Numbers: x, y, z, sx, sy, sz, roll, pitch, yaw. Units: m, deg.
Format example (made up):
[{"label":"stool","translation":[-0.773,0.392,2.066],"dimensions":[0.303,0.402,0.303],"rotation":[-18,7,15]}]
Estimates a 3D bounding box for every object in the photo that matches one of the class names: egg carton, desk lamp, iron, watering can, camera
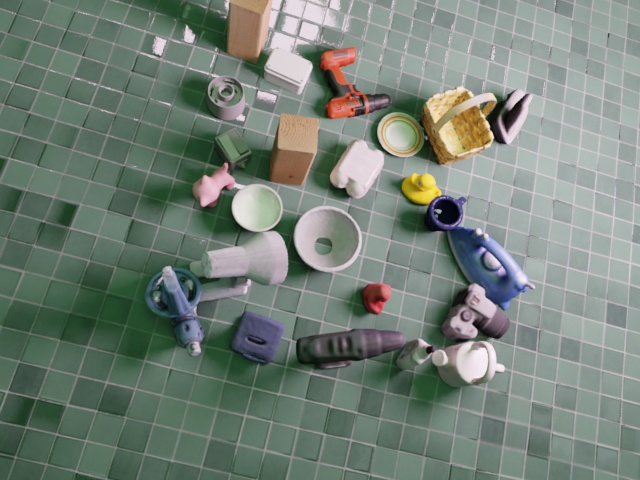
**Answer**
[{"label":"egg carton","translation":[0.097,-0.183,1.476],"dimensions":[0.107,0.069,0.150],"rotation":[31,71,-2]},{"label":"desk lamp","translation":[-0.184,0.063,1.273],"dimensions":[0.203,0.213,0.118],"rotation":[-10,77,-14]},{"label":"iron","translation":[0.428,0.046,1.441],"dimensions":[0.119,0.141,0.258],"rotation":[-38,85,-18]},{"label":"watering can","translation":[0.346,0.289,1.327],"dimensions":[0.173,0.194,0.101],"rotation":[-12,77,-14]},{"label":"camera","translation":[0.394,0.197,1.413],"dimensions":[0.137,0.100,0.143],"rotation":[34,71,0]}]

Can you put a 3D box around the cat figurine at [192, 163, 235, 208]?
[{"label":"cat figurine","translation":[-0.258,-0.132,1.363],"dimensions":[0.067,0.117,0.128],"rotation":[37,71,1]}]

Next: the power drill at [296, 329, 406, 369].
[{"label":"power drill","translation":[0.054,0.240,1.274],"dimensions":[0.230,0.208,0.075],"rotation":[-5,75,-13]}]

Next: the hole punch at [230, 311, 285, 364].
[{"label":"hole punch","translation":[-0.141,0.224,1.301],"dimensions":[0.109,0.091,0.101],"rotation":[21,71,-5]}]

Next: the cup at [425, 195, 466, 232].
[{"label":"cup","translation":[0.317,-0.066,1.475],"dimensions":[0.118,0.095,0.091],"rotation":[-35,84,-18]}]

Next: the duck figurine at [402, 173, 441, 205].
[{"label":"duck figurine","translation":[0.273,-0.140,1.491],"dimensions":[0.104,0.086,0.077],"rotation":[26,71,-3]}]

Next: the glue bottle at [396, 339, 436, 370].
[{"label":"glue bottle","translation":[0.230,0.261,1.323],"dimensions":[0.037,0.173,0.078],"rotation":[40,71,2]}]

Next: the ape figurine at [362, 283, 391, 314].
[{"label":"ape figurine","translation":[0.144,0.134,1.384],"dimensions":[0.078,0.092,0.076],"rotation":[-35,83,-18]}]

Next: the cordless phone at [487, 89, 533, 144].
[{"label":"cordless phone","translation":[0.541,-0.359,1.555],"dimensions":[0.094,0.185,0.148],"rotation":[33,71,-1]}]

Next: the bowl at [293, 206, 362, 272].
[{"label":"bowl","translation":[0.013,0.005,1.403],"dimensions":[0.167,0.074,0.167],"rotation":[3,74,-11]}]

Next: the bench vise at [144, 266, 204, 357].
[{"label":"bench vise","translation":[-0.292,0.137,1.226],"dimensions":[0.122,0.219,0.207],"rotation":[-38,84,-18]}]
